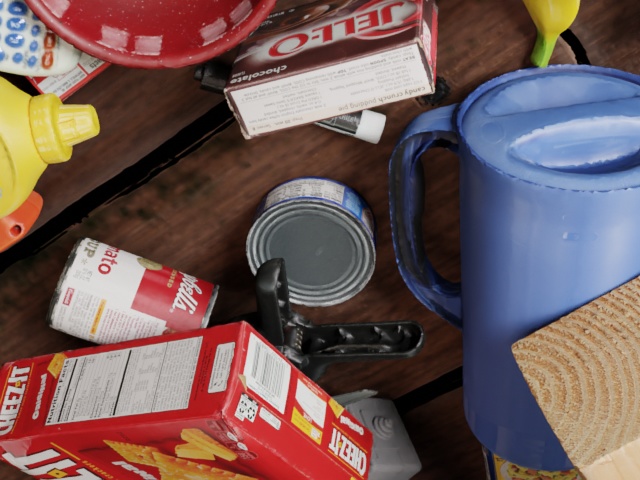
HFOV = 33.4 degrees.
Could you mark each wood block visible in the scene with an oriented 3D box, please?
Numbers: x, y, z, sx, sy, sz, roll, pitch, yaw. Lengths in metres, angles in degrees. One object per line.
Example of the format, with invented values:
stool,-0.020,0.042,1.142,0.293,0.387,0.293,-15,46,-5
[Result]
wood block,0.197,0.125,0.612,0.091,0.090,0.206,-30,131,7

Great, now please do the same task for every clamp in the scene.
clamp,-0.009,0.070,0.724,0.120,0.039,0.172,26,150,-9

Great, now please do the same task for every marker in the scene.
marker,-0.019,-0.086,0.661,0.121,0.020,0.020,17,125,-4

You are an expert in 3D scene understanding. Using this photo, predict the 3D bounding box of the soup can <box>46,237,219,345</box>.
soup can,-0.129,0.046,0.737,0.102,0.068,0.069,21,125,-6

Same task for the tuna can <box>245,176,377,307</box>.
tuna can,-0.005,0.001,0.710,0.086,0.033,0.086,4,125,5

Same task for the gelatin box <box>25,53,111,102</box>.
gelatin box,-0.160,-0.135,0.638,0.073,0.030,0.089,-30,115,23

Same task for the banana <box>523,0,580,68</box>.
banana,0.078,-0.172,0.577,0.197,0.037,0.070,38,119,-18

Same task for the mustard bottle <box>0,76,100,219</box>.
mustard bottle,-0.225,-0.052,0.628,0.191,0.058,0.096,-11,119,3

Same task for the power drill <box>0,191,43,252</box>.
power drill,-0.269,-0.066,0.686,0.185,0.057,0.187,-30,114,21

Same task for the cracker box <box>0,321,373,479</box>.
cracker box,-0.096,0.136,0.727,0.214,0.072,0.164,-12,141,30

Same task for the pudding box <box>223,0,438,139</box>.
pudding box,0.009,-0.105,0.600,0.114,0.090,0.039,-14,122,17

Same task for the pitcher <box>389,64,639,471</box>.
pitcher,0.136,0.023,0.657,0.144,0.149,0.243,-20,131,-21

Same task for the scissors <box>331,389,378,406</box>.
scissors,-0.056,0.125,0.789,0.096,0.016,0.202,36,133,-18

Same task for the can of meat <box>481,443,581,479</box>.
can of meat,0.167,0.148,0.776,0.102,0.057,0.084,-7,122,12

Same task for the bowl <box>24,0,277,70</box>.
bowl,-0.091,-0.177,0.577,0.162,0.055,0.162,0,119,0
